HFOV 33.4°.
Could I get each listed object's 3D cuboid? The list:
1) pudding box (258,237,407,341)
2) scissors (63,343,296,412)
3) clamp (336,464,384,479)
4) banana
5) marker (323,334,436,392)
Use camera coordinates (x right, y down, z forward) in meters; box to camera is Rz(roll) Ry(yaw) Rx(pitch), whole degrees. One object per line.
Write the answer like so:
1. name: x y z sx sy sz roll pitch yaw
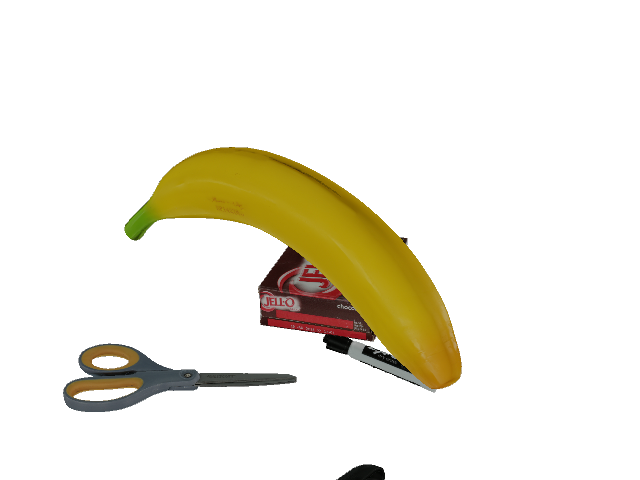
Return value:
1. pudding box: 0.012 0.031 0.823 0.090 0.039 0.113 8 26 15
2. scissors: -0.131 0.115 0.961 0.201 0.016 0.096 -8 32 -18
3. clamp: -0.042 0.199 0.633 0.210 0.036 0.164 -5 28 1
4. banana: -0.010 0.000 0.510 0.198 0.070 0.037 25 23 30
5. marker: 0.059 0.117 1.045 0.121 0.020 0.020 21 5 13
